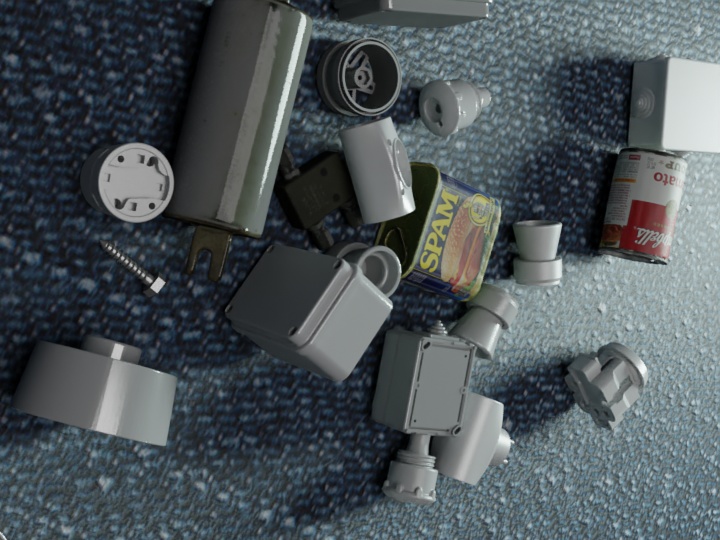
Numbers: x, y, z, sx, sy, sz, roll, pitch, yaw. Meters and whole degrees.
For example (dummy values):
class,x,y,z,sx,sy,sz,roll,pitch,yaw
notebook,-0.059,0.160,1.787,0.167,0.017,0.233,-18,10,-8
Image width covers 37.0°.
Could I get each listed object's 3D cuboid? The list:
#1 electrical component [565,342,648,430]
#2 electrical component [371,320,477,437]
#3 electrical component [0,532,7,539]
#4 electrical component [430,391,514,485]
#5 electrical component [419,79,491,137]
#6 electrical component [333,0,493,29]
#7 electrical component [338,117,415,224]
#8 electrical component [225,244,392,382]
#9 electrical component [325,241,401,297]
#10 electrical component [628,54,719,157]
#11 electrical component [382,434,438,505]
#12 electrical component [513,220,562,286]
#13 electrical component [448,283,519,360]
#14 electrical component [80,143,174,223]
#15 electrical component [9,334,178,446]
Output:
class,x,y,z,sx,sy,sz,roll,pitch,yaw
electrical component,0.243,0.108,1.050,0.057,0.058,0.078,-39,115,-20
electrical component,0.053,0.089,0.919,0.062,0.061,0.096,10,91,-34
electrical component,-0.284,0.199,0.708,0.099,0.064,0.099,-5,99,-33
electrical component,0.109,0.155,0.975,0.079,0.043,0.077,25,82,-33
electrical component,0.085,-0.142,0.920,0.062,0.048,0.048,-20,107,-37
electrical component,0.042,-0.228,0.860,0.113,0.078,0.057,-5,96,-33
electrical component,0.018,-0.084,0.875,0.079,0.044,0.077,-46,122,-70
electrical component,-0.041,0.029,0.817,0.057,0.113,0.078,43,73,-33
electrical component,0.000,0.000,0.875,0.045,0.055,0.045,-5,99,-33
electrical component,0.313,-0.162,1.066,0.100,0.048,0.099,-1,97,-34
electrical component,0.047,0.171,0.937,0.048,0.048,0.062,18,79,-34
electrical component,0.163,-0.016,0.988,0.045,0.045,0.055,-8,101,-33
electrical component,0.111,0.046,0.961,0.045,0.045,0.055,41,73,-30
electrical component,-0.167,-0.063,0.761,0.055,0.047,0.055,-5,99,-33
electrical component,-0.178,0.078,0.740,0.108,0.108,0.060,21,79,-34
